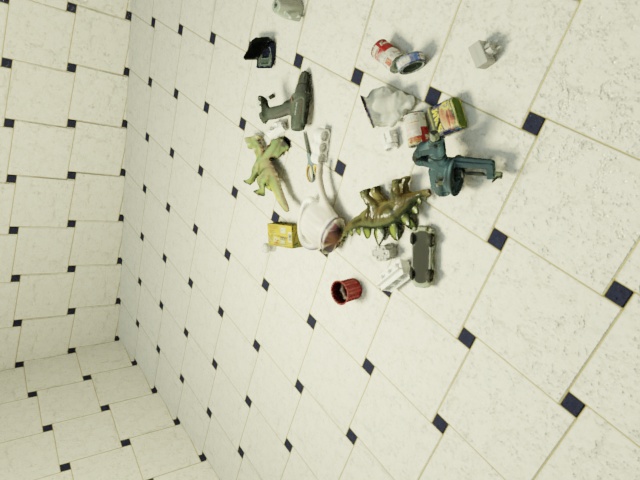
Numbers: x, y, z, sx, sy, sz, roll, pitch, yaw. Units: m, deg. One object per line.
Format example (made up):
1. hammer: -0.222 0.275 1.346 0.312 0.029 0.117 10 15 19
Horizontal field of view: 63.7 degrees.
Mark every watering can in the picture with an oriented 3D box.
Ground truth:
1. watering can: 0.006 -0.097 1.936 0.227 0.104 0.341 40 125 36

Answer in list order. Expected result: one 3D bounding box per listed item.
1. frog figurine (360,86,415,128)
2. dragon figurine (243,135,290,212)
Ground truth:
1. frog figurine: 0.225 -0.434 1.657 0.159 0.121 0.139 -18 72 13
2. dragon figurine: -0.202 -0.312 2.150 0.416 0.122 0.239 41 117 36
